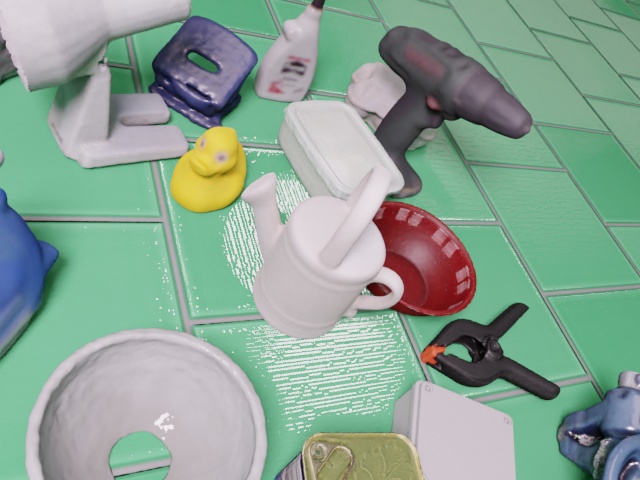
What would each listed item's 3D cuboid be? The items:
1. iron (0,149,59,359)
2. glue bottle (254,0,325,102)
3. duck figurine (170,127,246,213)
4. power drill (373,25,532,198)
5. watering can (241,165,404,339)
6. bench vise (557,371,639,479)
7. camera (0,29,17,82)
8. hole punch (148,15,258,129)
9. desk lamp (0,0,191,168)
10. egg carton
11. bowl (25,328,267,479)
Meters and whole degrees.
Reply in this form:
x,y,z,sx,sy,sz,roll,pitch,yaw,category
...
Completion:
x,y,z,sx,sy,sz,roll,pitch,yaw,category
-0.287,0.050,0.378,0.119,0.141,0.258,28,45,-6,iron
-0.028,-0.262,0.767,0.078,0.173,0.037,-4,55,-31,glue bottle
-0.114,-0.089,0.634,0.077,0.086,0.105,37,45,3,duck figurine
0.140,-0.156,0.748,0.076,0.208,0.229,-19,64,-39,power drill
0.004,0.003,0.545,0.173,0.194,0.101,16,47,-17,watering can
0.314,0.202,0.534,0.122,0.219,0.207,13,48,-19,bench vise
-0.387,-0.234,0.592,0.137,0.100,0.143,38,45,5,camera
-0.144,-0.210,0.716,0.108,0.091,0.101,31,44,-2,hole punch
-0.219,-0.180,0.561,0.204,0.213,0.117,-14,61,-37,desk lamp
0.110,-0.204,0.871,0.150,0.069,0.107,24,45,-9,egg carton
-0.128,0.155,0.427,0.168,0.074,0.167,16,47,-17,bowl
